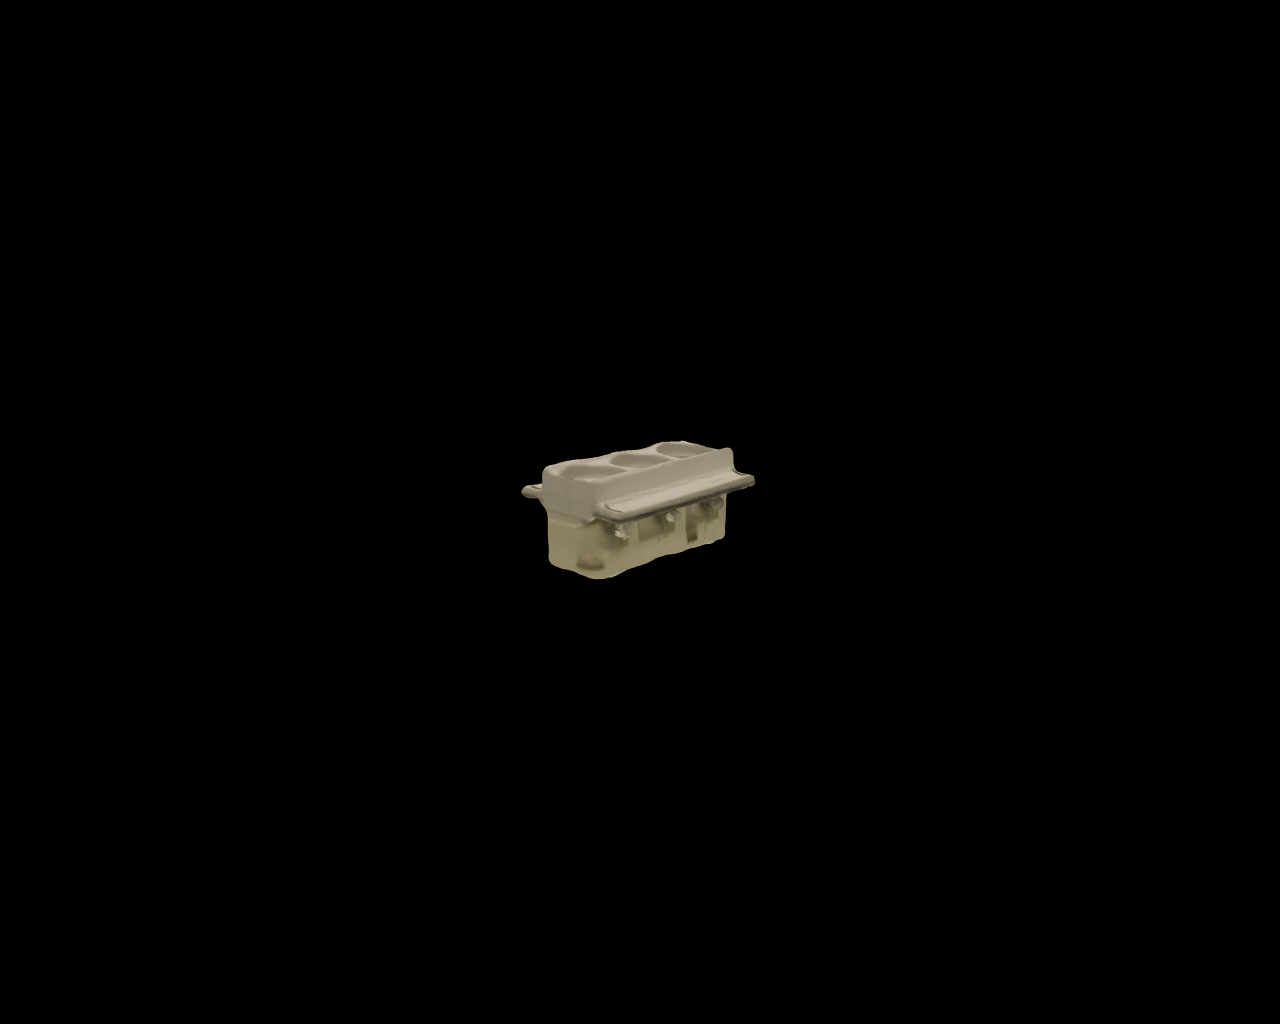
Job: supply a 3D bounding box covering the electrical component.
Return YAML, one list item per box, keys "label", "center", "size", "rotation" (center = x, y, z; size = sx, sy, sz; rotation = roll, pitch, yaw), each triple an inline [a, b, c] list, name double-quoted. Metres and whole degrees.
- label: "electrical component"
  center: [0.001, -0.003, 0.650]
  size: [0.079, 0.063, 0.121]
  rotation: [14, 20, 42]
